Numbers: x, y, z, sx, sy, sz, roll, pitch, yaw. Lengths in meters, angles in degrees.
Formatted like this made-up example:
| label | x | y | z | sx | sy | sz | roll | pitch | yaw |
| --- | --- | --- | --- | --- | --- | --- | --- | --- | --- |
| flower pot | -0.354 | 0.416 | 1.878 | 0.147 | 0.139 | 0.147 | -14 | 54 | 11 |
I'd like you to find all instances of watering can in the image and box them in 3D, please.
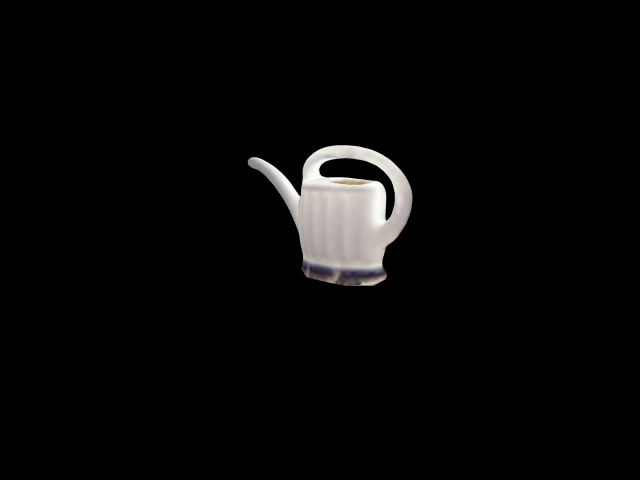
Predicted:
| label | x | y | z | sx | sy | sz | roll | pitch | yaw |
| --- | --- | --- | --- | --- | --- | --- | --- | --- | --- |
| watering can | 0.003 | -0.043 | 0.850 | 0.348 | 0.223 | 0.104 | 8 | 11 | 43 |
